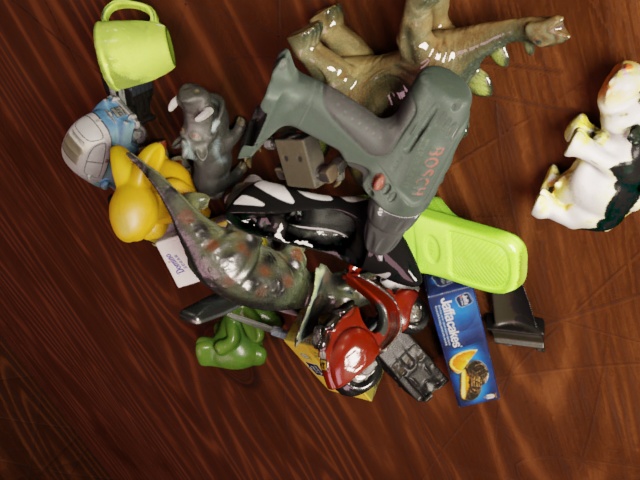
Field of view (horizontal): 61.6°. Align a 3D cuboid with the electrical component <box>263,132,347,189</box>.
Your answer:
[{"bbox_3d":[-0.016,-0.092,0.641,0.102,0.045,0.078,3,118,48],"label":"electrical component"}]

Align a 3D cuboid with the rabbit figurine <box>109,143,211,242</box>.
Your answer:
[{"bbox_3d":[-0.250,-0.063,0.797,0.122,0.173,0.162,1,113,13],"label":"rabbit figurine"}]

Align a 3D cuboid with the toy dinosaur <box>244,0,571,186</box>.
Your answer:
[{"bbox_3d":[0.043,-0.162,0.611,0.472,0.105,0.198,1,126,44],"label":"toy dinosaur"}]

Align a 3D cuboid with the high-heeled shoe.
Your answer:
[{"bbox_3d":[-0.001,-0.002,0.669,0.249,0.145,0.086,41,142,32],"label":"high-heeled shoe"}]

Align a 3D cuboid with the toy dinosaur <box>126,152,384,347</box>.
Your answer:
[{"bbox_3d":[-0.099,0.032,0.761,0.404,0.192,0.131,21,136,-25],"label":"toy dinosaur"}]

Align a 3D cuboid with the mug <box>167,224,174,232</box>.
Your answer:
[{"bbox_3d":[-0.217,0.006,0.978,0.107,0.081,0.109,26,147,11],"label":"mug"}]

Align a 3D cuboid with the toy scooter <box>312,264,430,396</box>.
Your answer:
[{"bbox_3d":[0.054,0.104,0.708,0.135,0.184,0.075,53,155,-9],"label":"toy scooter"}]

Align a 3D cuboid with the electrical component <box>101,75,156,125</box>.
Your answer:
[{"bbox_3d":[-0.314,-0.251,0.871,0.075,0.048,0.119,25,134,22],"label":"electrical component"}]

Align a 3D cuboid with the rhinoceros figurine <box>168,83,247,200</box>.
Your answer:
[{"bbox_3d":[-0.168,-0.145,0.790,0.073,0.112,0.190,29,144,22],"label":"rhinoceros figurine"}]

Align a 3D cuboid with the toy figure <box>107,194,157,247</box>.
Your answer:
[{"bbox_3d":[-0.341,-0.047,1.019,0.180,0.089,0.082,29,94,31],"label":"toy figure"}]

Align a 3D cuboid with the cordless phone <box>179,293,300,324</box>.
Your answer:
[{"bbox_3d":[-0.127,0.102,0.891,0.147,0.184,0.088,13,112,32],"label":"cordless phone"}]

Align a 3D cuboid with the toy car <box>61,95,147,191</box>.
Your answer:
[{"bbox_3d":[-0.350,-0.145,0.853,0.109,0.103,0.161,48,130,12],"label":"toy car"}]

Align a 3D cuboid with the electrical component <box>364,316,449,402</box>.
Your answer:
[{"bbox_3d":[0.116,0.173,0.816,0.134,0.058,0.115,48,170,-2],"label":"electrical component"}]

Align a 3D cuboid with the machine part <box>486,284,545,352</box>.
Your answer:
[{"bbox_3d":[0.246,0.086,0.689,0.084,0.039,0.138,9,129,41],"label":"machine part"}]

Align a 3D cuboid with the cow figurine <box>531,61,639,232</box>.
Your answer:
[{"bbox_3d":[0.278,-0.079,0.506,0.098,0.068,0.167,26,139,14],"label":"cow figurine"}]

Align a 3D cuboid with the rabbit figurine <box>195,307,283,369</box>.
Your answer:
[{"bbox_3d":[-0.161,0.159,1.030,0.159,0.121,0.170,11,114,28],"label":"rabbit figurine"}]

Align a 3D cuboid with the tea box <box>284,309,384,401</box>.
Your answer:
[{"bbox_3d":[0.028,0.193,0.898,0.098,0.068,0.169,1,141,39],"label":"tea box"}]

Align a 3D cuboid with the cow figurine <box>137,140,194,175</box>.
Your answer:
[{"bbox_3d":[-0.288,-0.106,0.940,0.195,0.085,0.127,2,117,36],"label":"cow figurine"}]

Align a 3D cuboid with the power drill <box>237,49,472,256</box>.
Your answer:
[{"bbox_3d":[0.026,-0.083,0.538,0.207,0.086,0.232,24,135,-7],"label":"power drill"}]

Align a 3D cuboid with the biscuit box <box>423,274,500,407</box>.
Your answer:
[{"bbox_3d":[0.194,0.133,0.735,0.063,0.059,0.202,-16,115,10],"label":"biscuit box"}]
